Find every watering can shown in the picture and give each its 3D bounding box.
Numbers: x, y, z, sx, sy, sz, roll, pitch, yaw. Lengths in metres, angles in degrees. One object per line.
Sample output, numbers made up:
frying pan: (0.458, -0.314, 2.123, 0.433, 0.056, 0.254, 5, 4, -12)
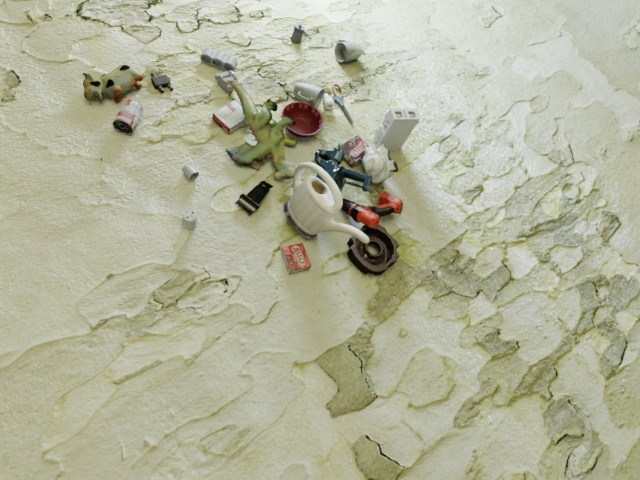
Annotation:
watering can: (0.005, -0.083, 1.650, 0.105, 0.351, 0.220, -16, -24, -45)

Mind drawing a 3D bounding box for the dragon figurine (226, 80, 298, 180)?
dragon figurine: (-0.226, -0.363, 1.804, 0.411, 0.246, 0.120, 39, -24, 3)

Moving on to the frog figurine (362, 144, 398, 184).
frog figurine: (0.195, -0.267, 1.857, 0.122, 0.135, 0.162, 2, 23, 36)
